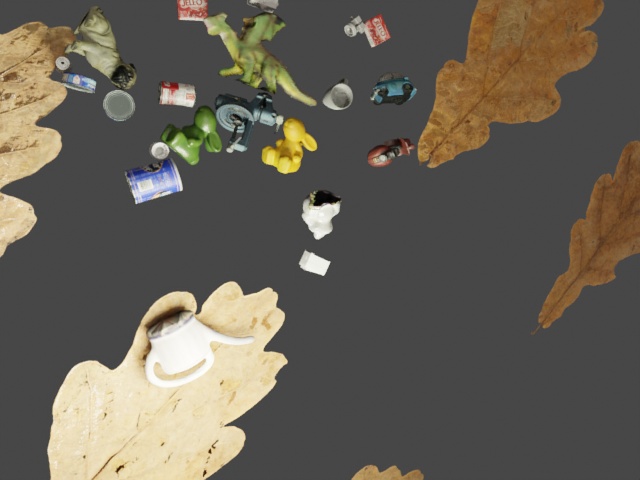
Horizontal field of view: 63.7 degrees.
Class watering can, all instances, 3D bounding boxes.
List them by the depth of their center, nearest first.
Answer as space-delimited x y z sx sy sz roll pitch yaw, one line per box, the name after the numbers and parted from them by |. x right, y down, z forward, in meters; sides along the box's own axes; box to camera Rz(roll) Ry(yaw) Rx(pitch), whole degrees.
-0.397 0.320 1.632 0.350 0.104 0.222 -26 105 -18 | watering can

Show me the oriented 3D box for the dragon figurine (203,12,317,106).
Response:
-0.171 -0.586 1.605 0.409 0.123 0.241 12 98 -24 | dragon figurine

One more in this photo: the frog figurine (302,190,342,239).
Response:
0.005 -0.090 1.783 0.139 0.124 0.155 -30 145 -26 | frog figurine
